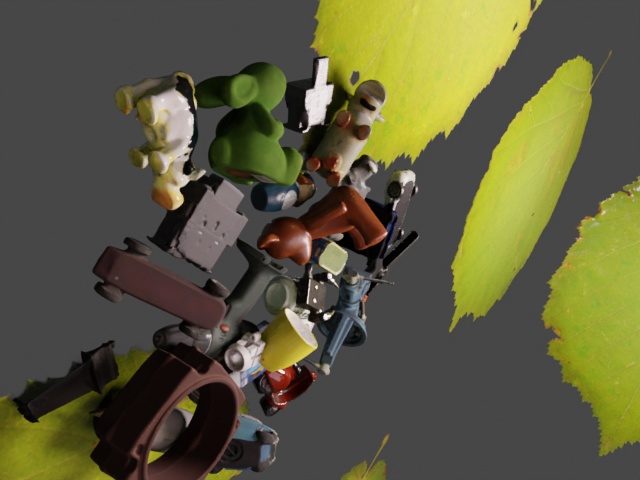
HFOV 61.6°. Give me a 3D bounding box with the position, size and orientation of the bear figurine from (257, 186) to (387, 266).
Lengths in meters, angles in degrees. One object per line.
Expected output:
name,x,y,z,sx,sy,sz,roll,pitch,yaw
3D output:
bear figurine,-0.004,-0.006,0.921,0.196,0.132,0.120,-33,179,-12

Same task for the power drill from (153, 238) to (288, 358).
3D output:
power drill,-0.151,0.106,0.896,0.207,0.086,0.231,-64,150,-5

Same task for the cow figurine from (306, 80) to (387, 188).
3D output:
cow figurine,0.056,-0.194,0.958,0.195,0.085,0.127,-58,-177,13

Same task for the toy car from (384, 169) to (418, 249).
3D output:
toy car,0.174,-0.069,1.260,0.073,0.056,0.201,-12,125,-46

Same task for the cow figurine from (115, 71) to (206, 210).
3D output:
cow figurine,-0.191,-0.125,0.688,0.098,0.068,0.167,-42,144,-40

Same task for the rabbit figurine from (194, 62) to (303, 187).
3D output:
rabbit figurine,-0.106,-0.175,0.759,0.159,0.121,0.170,20,78,-51

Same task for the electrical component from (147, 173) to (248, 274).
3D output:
electrical component,-0.172,-0.029,0.790,0.134,0.058,0.114,-60,150,-5

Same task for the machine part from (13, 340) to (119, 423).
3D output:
machine part,-0.338,0.196,0.731,0.139,0.039,0.084,-29,140,-45

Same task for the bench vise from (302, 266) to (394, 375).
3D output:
bench vise,0.050,0.182,1.184,0.223,0.129,0.241,109,8,-49

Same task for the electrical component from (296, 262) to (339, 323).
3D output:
electrical component,-0.004,0.101,0.998,0.078,0.045,0.102,44,48,-47

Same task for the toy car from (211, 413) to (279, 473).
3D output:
toy car,-0.164,0.382,1.047,0.162,0.103,0.109,5,106,-9

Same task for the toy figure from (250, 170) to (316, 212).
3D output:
toy figure,-0.054,-0.083,0.925,0.064,0.058,0.154,-38,169,39

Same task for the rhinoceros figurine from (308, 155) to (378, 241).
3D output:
rhinoceros figurine,0.044,-0.088,1.053,0.190,0.073,0.112,-48,134,-20

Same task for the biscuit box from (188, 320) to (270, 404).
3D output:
biscuit box,-0.151,0.229,1.000,0.203,0.063,0.059,-31,135,-42

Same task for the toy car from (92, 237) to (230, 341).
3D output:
toy car,-0.221,0.069,0.760,0.202,0.053,0.089,33,86,-32

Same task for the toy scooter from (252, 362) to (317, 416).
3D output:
toy scooter,-0.073,0.289,1.122,0.135,0.075,0.183,-24,136,-14

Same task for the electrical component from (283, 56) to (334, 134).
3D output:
electrical component,-0.018,-0.237,0.868,0.075,0.048,0.119,-31,135,-42

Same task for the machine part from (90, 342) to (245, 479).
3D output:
machine part,-0.210,0.271,0.786,0.201,0.087,0.200,-53,145,-26

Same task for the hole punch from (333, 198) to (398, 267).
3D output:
hole punch,0.105,-0.027,1.144,0.092,0.116,0.142,-5,118,-63

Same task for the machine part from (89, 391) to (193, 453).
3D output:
machine part,-0.274,0.295,0.858,0.079,0.079,0.243,-57,147,-10
